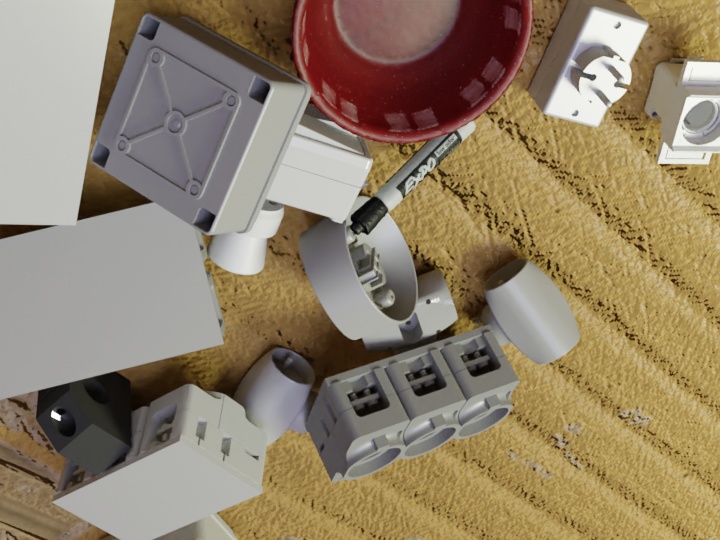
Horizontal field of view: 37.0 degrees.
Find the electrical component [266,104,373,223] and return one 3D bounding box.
[{"bbox_3d":[-0.034,-0.081,0.754,0.096,0.061,0.061,15,119,-22],"label":"electrical component"}]

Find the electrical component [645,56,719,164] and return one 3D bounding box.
[{"bbox_3d":[0.242,-0.120,0.789,0.042,0.063,0.081,1,124,-12],"label":"electrical component"}]

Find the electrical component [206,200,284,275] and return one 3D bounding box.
[{"bbox_3d":[-0.083,-0.031,0.787,0.045,0.045,0.055,12,120,-20],"label":"electrical component"}]

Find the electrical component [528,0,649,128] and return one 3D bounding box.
[{"bbox_3d":[0.165,-0.139,0.750,0.047,0.075,0.083,11,121,-19],"label":"electrical component"}]

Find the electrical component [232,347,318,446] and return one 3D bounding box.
[{"bbox_3d":[-0.060,0.112,0.892,0.079,0.043,0.077,24,116,-26],"label":"electrical component"}]

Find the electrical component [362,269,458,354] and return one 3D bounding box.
[{"bbox_3d":[0.040,0.045,0.869,0.077,0.043,0.079,-20,128,1],"label":"electrical component"}]

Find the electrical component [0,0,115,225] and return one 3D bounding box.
[{"bbox_3d":[-0.222,-0.123,0.668,0.105,0.060,0.186,0,125,-29],"label":"electrical component"}]

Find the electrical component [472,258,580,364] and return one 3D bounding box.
[{"bbox_3d":[0.127,0.039,0.879,0.079,0.043,0.077,-26,106,44],"label":"electrical component"}]

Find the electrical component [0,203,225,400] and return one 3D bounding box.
[{"bbox_3d":[-0.198,0.020,0.758,0.186,0.060,0.105,-14,95,-3],"label":"electrical component"}]

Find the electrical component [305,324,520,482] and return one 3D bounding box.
[{"bbox_3d":[0.043,0.110,0.859,0.150,0.061,0.089,-16,153,-23],"label":"electrical component"}]

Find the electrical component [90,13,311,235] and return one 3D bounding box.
[{"bbox_3d":[-0.103,-0.093,0.691,0.109,0.056,0.108,31,108,19],"label":"electrical component"}]

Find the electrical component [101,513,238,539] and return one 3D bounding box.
[{"bbox_3d":[-0.171,0.260,0.960,0.113,0.057,0.078,-27,126,6],"label":"electrical component"}]

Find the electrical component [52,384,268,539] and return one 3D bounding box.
[{"bbox_3d":[-0.158,0.155,0.861,0.150,0.061,0.089,-28,128,30],"label":"electrical component"}]

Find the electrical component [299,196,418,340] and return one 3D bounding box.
[{"bbox_3d":[0.000,0.000,0.798,0.064,0.099,0.099,-27,126,13],"label":"electrical component"}]
